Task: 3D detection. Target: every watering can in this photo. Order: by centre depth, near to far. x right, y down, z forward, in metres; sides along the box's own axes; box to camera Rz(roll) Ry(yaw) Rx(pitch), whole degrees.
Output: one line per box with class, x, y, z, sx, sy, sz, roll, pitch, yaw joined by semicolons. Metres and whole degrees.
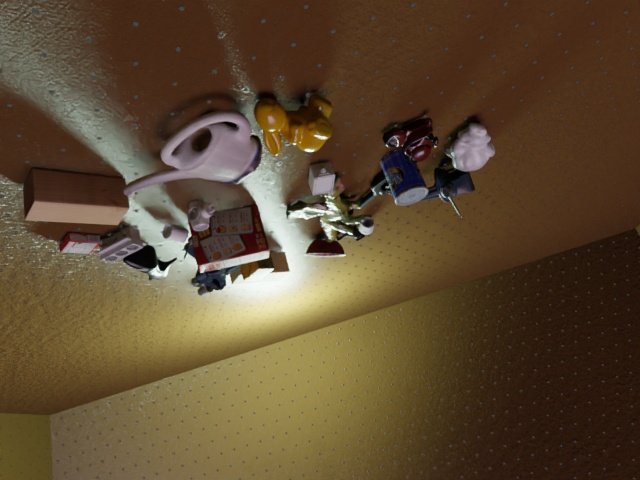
watering can;-0.280;-0.184;1.198;0.343;0.106;0.223;-31;155;27

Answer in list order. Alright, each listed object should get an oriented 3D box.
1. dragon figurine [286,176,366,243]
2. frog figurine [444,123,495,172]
dragon figurine;0.005;-0.086;1.699;0.242;0.125;0.402;12;150;-18
frog figurine;0.456;-0.274;1.521;0.137;0.124;0.157;9;163;-11
